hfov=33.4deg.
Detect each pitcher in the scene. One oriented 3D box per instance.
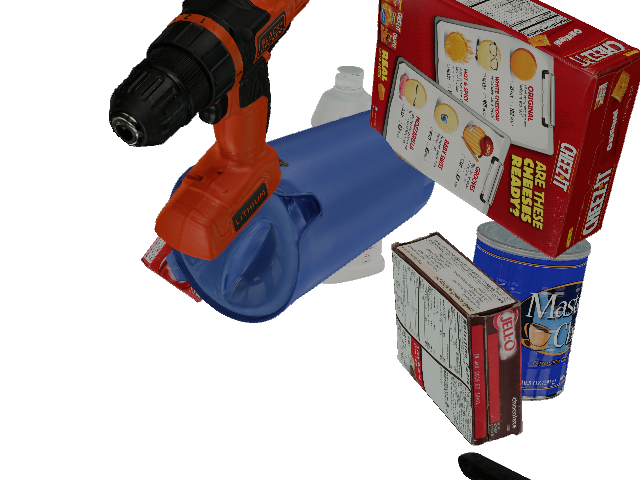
[{"bbox_3d":[-0.012,-0.031,0.916,0.149,0.145,0.242,27,33,26],"label":"pitcher"}]

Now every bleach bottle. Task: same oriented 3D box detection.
[{"bbox_3d":[0.033,-0.077,1.234,0.102,0.251,0.068,-13,30,-31],"label":"bleach bottle"}]

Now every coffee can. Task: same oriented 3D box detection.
[{"bbox_3d":[0.185,0.062,0.984,0.103,0.140,0.103,6,16,-2],"label":"coffee can"}]

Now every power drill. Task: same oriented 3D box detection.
[{"bbox_3d":[-0.069,-0.074,0.683,0.057,0.184,0.188,29,-37,14],"label":"power drill"}]

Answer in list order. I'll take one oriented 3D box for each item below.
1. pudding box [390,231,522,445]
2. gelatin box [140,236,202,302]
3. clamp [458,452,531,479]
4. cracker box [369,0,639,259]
[{"bbox_3d":[0.083,0.057,0.656,0.039,0.090,0.114,-13,26,-18],"label":"pudding box"},{"bbox_3d":[-0.132,0.009,1.118,0.073,0.089,0.030,38,-4,-30],"label":"gelatin box"},{"bbox_3d":[0.194,0.240,0.857,0.210,0.036,0.164,1,34,24],"label":"clamp"},{"bbox_3d":[0.137,-0.112,0.844,0.072,0.164,0.214,-28,48,-32],"label":"cracker box"}]
